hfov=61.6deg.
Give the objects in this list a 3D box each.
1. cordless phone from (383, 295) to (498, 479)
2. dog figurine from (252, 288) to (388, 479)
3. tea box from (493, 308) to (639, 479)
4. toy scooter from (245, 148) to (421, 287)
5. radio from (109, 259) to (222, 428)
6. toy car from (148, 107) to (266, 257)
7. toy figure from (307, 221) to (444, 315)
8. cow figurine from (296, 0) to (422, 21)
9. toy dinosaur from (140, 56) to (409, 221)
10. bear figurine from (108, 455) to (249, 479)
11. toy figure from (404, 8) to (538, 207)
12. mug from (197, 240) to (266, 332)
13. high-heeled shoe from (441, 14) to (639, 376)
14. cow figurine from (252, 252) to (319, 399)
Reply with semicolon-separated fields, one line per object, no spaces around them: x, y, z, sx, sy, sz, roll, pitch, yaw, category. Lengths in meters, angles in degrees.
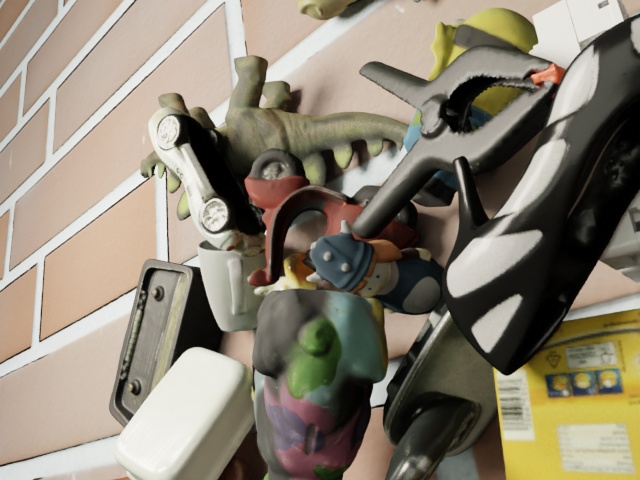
0.092;0.105;0.381;0.089;0.184;0.146;32;103;18;cordless phone
-0.007;0.164;0.434;0.191;0.108;0.219;105;170;-69;dog figurine
0.191;0.090;0.303;0.170;0.068;0.098;-19;63;44;tea box
-0.001;-0.002;0.529;0.184;0.075;0.135;21;83;8;toy scooter
-0.204;0.142;0.722;0.131;0.073;0.229;11;85;44;radio
-0.123;-0.064;0.589;0.056;0.073;0.202;-39;69;21;toy car
0.056;0.029;0.460;0.058;0.154;0.064;3;79;46;toy figure
0.050;-0.312;0.611;0.195;0.085;0.127;-11;65;38;cow figurine
-0.079;-0.112;0.665;0.472;0.105;0.198;-9;80;36;toy dinosaur
-0.165;0.315;0.605;0.196;0.132;0.120;-22;75;43;bear figurine
0.133;-0.116;0.483;0.089;0.082;0.180;20;85;25;toy figure
-0.095;0.055;0.630;0.110;0.081;0.107;-142;45;-67;mug
0.166;-0.023;0.279;0.249;0.086;0.145;-29;63;40;high-heeled shoe
-0.035;0.100;0.588;0.098;0.068;0.167;-15;68;46;cow figurine
